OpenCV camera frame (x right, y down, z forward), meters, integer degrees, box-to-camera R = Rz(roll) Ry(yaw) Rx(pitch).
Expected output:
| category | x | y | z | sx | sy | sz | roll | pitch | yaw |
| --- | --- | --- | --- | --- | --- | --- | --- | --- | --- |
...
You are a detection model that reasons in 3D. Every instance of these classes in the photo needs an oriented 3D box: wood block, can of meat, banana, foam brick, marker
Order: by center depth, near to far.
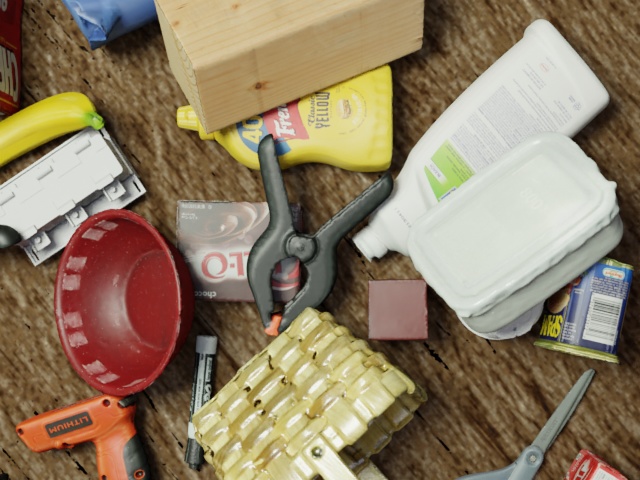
| category | x | y | z | sx | sy | sz | roll | pitch | yaw |
| --- | --- | --- | --- | --- | --- | --- | --- | --- | --- |
| wood block | -0.023 | -0.183 | 0.905 | 0.206 | 0.091 | 0.090 | -23 | 60 | -11 |
| can of meat | 0.228 | 0.058 | 0.918 | 0.057 | 0.102 | 0.084 | 13 | 87 | 0 |
| foam brick | 0.068 | 0.060 | 0.935 | 0.051 | 0.078 | 0.053 | 0 | 88 | 4 |
| banana | -0.275 | -0.088 | 0.957 | 0.198 | 0.069 | 0.037 | -23 | 113 | 16 |
| marker | -0.108 | 0.147 | 0.969 | 0.020 | 0.020 | 0.121 | 5 | 89 | 2 |

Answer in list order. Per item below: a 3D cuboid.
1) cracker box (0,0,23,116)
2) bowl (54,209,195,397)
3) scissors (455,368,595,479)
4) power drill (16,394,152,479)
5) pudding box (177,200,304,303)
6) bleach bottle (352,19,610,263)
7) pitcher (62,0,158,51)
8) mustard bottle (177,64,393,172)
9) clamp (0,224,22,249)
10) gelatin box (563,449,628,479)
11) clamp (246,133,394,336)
| category | x | y | z | sx | sy | sz | roll | pitch | yaw |
| --- | --- | --- | --- | --- | --- | --- | --- | --- | --- |
| cracker box | -0.309 | -0.223 | 0.913 | 0.072 | 0.164 | 0.214 | 0 | 88 | 4 |
| bowl | -0.161 | 0.053 | 0.934 | 0.162 | 0.055 | 0.162 | 0 | 90 | 38 |
| scissors | 0.169 | 0.196 | 0.959 | 0.096 | 0.016 | 0.202 | 19 | 89 | 2 |
| power drill | -0.203 | 0.239 | 0.953 | 0.184 | 0.057 | 0.187 | -20 | 90 | 4 |
| pudding box | -0.072 | 0.010 | 0.961 | 0.113 | 0.039 | 0.090 | 1 | 90 | 3 |
| bleach bottle | 0.128 | -0.076 | 0.945 | 0.251 | 0.068 | 0.102 | -39 | 87 | 3 |
| pitcher | -0.123 | -0.278 | 0.934 | 0.243 | 0.145 | 0.149 | -22 | 100 | -2 |
| mustard bottle | -0.031 | -0.110 | 0.953 | 0.191 | 0.058 | 0.096 | 0 | 82 | 3 |
| clamp | -0.371 | 0.020 | 0.960 | 0.210 | 0.036 | 0.165 | 26 | 115 | 13 |
| gelatin box | 0.225 | 0.230 | 0.927 | 0.030 | 0.073 | 0.089 | 30 | 90 | 3 |
| clamp | -0.006 | 0.001 | 0.921 | 0.120 | 0.039 | 0.171 | 10 | 98 | 4 |
